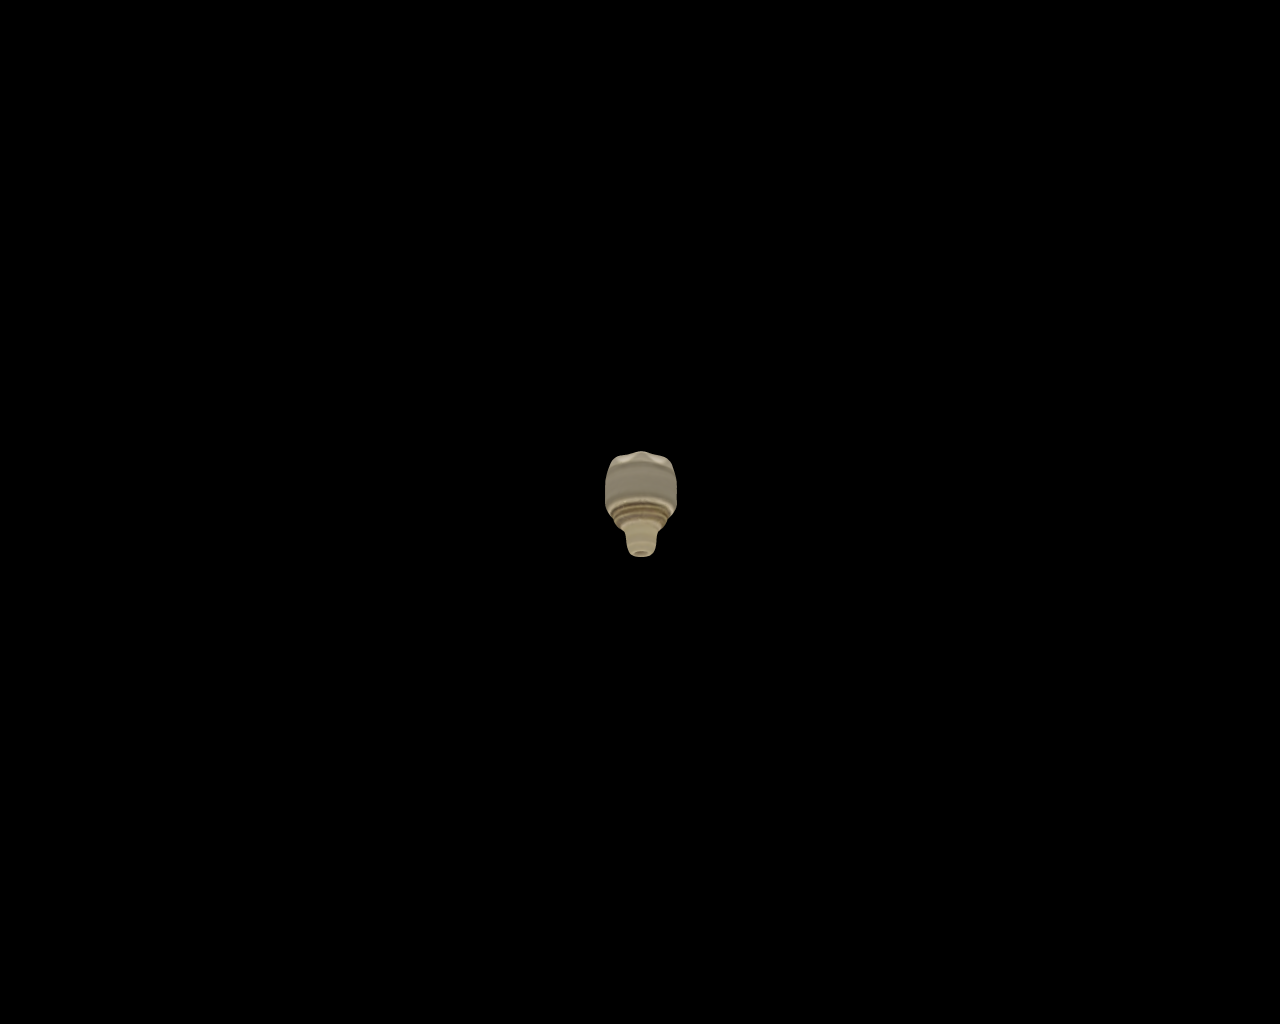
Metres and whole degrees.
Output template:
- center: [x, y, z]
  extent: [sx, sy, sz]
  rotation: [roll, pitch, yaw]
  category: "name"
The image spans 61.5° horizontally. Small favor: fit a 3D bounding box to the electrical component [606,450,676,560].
- center: [0.001, -0.003, 0.650]
  extent: [0.043, 0.062, 0.043]
  rotation: [0, -22, 0]
  category: "electrical component"
